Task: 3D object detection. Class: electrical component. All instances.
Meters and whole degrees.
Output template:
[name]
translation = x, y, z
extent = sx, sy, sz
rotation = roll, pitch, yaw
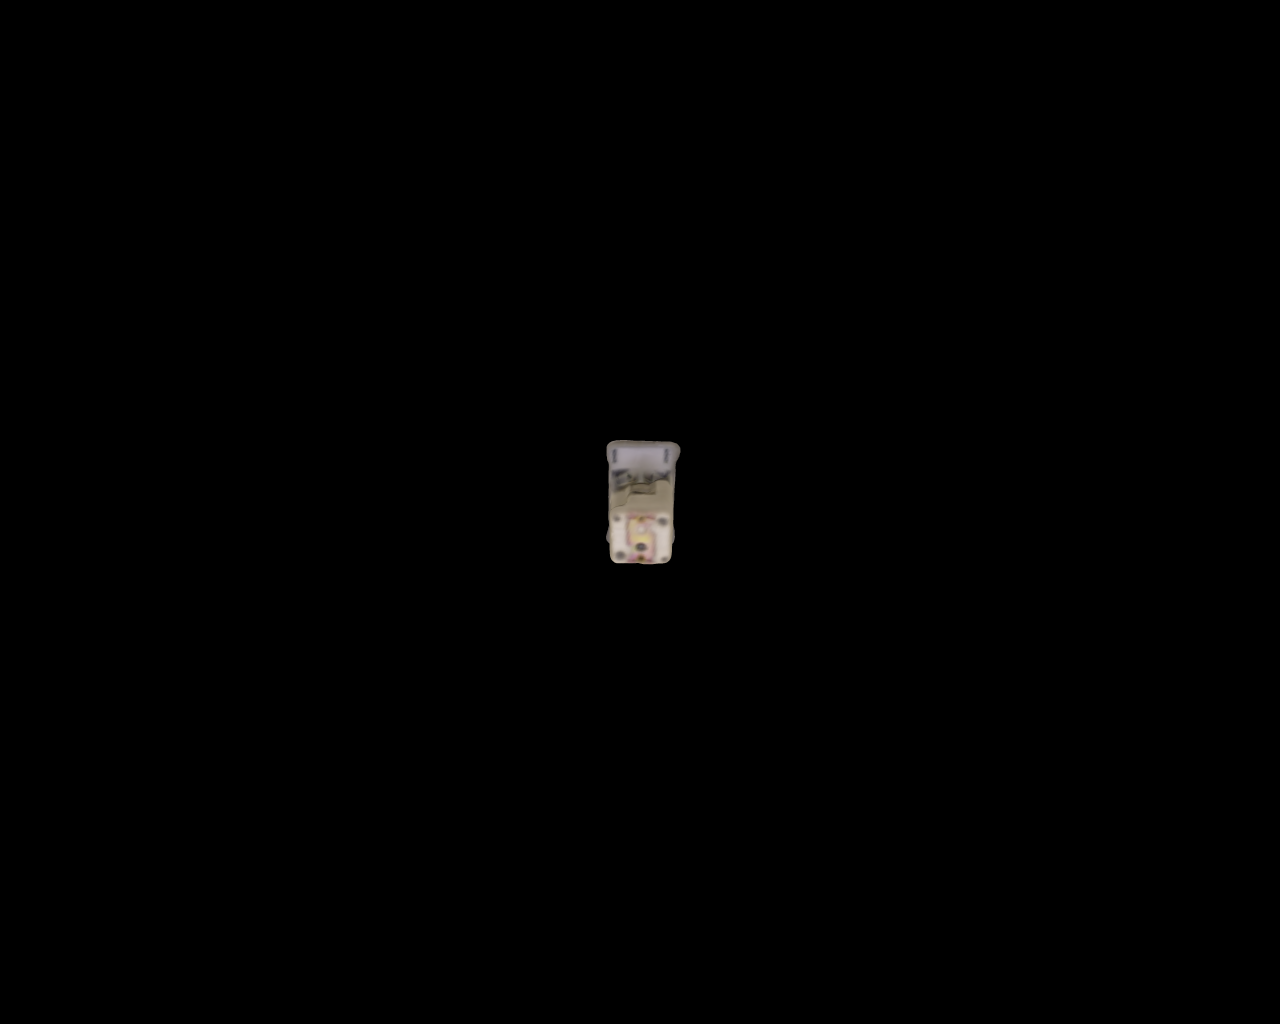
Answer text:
[electrical component]
translation = 0.001, -0.003, 0.650
extent = 0.042, 0.080, 0.064
rotation = 0, 40, 0
